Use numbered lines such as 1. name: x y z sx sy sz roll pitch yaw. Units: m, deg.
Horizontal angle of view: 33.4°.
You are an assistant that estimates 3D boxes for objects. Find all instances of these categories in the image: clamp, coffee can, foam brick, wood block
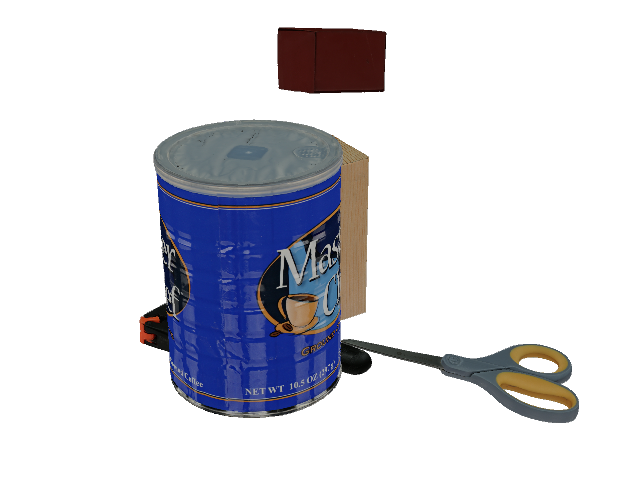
1. clamp: -0.061 0.080 1.000 0.209 0.036 0.165 -9 38 -19
2. coffee can: -0.039 0.014 0.606 0.103 0.140 0.103 0 25 0
3. foam brick: 0.010 -0.150 0.890 0.078 0.051 0.053 -7 16 -36
4. wood block: -0.003 -0.009 1.277 0.090 0.206 0.090 -15 31 -26

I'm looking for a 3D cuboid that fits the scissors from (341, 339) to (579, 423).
1. scissors: 0.127 0.099 0.910 0.202 0.016 0.096 21 35 21
